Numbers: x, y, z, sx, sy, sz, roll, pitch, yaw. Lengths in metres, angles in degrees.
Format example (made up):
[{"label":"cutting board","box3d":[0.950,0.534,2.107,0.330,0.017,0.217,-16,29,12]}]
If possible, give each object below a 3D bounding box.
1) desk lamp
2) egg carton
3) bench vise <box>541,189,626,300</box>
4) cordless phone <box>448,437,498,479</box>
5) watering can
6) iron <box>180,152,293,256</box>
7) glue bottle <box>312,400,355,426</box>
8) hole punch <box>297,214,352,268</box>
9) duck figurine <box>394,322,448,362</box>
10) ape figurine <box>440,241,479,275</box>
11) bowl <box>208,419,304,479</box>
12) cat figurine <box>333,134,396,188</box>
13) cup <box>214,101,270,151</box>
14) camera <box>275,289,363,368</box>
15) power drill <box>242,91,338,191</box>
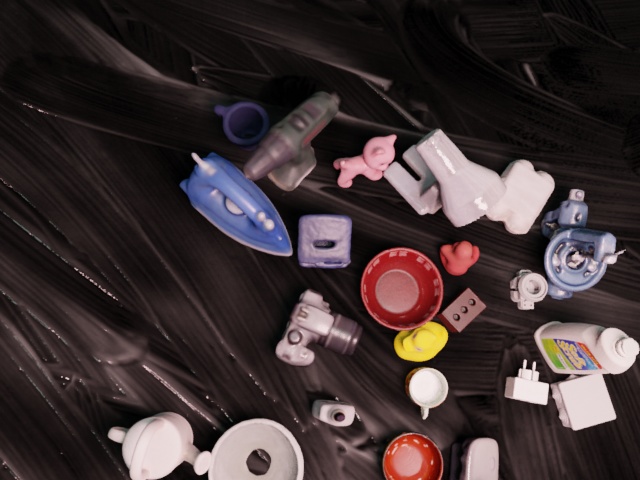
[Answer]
[{"label":"desk lamp","box3d":[0.233,-0.115,1.094,0.118,0.213,0.203,-43,83,-11]},{"label":"egg carton","box3d":[0.406,-0.090,1.174,0.107,0.069,0.150,33,78,4]},{"label":"bench vise","box3d":[0.482,-0.001,1.082,0.121,0.219,0.207,-9,78,-5]},{"label":"cordless phone","box3d":[0.290,0.424,0.993,0.094,0.185,0.147,5,77,-2]},{"label":"watering can","box3d":[-0.271,0.349,0.967,0.173,0.194,0.101,-5,78,-5]},{"label":"iron","box3d":[-0.149,-0.069,1.095,0.258,0.141,0.119,40,78,5]},{"label":"glue bottle","box3d":[0.027,0.306,1.007,0.078,0.173,0.037,9,77,-1]},{"label":"hole punch","box3d":[0.010,0.004,1.115,0.108,0.091,0.101,0,77,-4]},{"label":"duck figurine","box3d":[0.197,0.190,1.089,0.104,0.086,0.077,-16,79,-7]},{"label":"ape figurine","box3d":[0.277,0.028,1.127,0.078,0.092,0.076,23,77,2]},{"label":"bowl","box3d":[-0.113,0.405,1.026,0.167,0.074,0.167,1,77,-4]},{"label":"cat figurine","box3d":[0.094,-0.163,1.144,0.128,0.117,0.067,-17,79,-7]},{"label":"cup","box3d":[-0.158,-0.224,1.152,0.117,0.095,0.092,28,77,3]},{"label":"camera","box3d":[0.002,0.178,1.071,0.137,0.101,0.143,23,77,2]},{"label":"power drill","box3d":[-0.057,-0.171,1.089,0.075,0.208,0.230,39,78,5]}]
